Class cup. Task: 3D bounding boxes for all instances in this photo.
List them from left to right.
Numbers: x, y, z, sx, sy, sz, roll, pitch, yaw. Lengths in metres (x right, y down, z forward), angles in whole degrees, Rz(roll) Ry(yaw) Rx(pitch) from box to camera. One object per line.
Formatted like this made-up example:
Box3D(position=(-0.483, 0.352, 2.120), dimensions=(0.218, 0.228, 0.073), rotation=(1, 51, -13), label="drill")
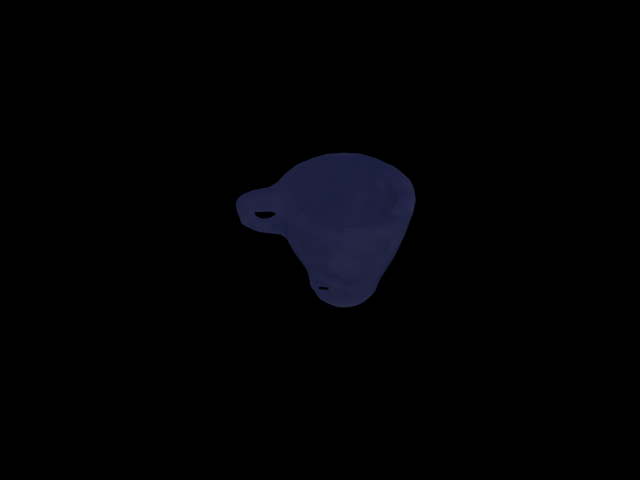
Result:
Box3D(position=(0.004, 0.001, 0.400), dimensions=(0.118, 0.095, 0.091), rotation=(-2, 43, -2), label="cup")
